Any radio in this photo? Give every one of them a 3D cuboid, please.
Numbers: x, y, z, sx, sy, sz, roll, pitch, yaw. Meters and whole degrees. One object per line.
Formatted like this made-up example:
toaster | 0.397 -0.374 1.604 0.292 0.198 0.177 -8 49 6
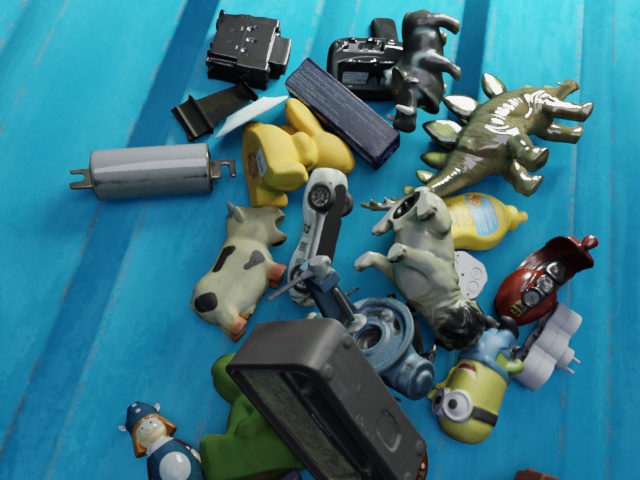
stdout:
radio | 0.013 0.191 0.598 0.229 0.131 0.073 56 44 -23

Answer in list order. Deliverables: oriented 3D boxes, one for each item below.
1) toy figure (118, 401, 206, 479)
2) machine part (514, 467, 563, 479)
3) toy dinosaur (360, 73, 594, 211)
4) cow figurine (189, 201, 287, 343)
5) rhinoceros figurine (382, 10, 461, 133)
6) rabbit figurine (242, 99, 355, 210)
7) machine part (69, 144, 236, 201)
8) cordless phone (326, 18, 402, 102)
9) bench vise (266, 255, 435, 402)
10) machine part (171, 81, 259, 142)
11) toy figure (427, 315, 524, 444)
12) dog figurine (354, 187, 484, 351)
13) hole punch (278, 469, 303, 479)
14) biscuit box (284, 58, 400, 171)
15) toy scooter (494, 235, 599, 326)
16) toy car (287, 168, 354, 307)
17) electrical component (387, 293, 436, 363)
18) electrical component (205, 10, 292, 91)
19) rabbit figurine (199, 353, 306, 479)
toy figure | -0.200 0.270 0.688 0.154 0.058 0.064 50 34 14
machine part | 0.295 0.411 0.668 0.201 0.087 0.201 26 68 5
toy dinosaur | 0.271 -0.155 0.855 0.471 0.104 0.199 -38 57 -26
cow figurine | -0.114 0.032 0.773 0.127 0.085 0.195 33 71 1
rhinoceros figurine | 0.154 -0.260 0.830 0.112 0.073 0.190 8 89 -11
rabbit figurine | -0.032 -0.130 0.841 0.173 0.121 0.162 -7 60 -23
machine part | -0.250 -0.104 0.811 0.243 0.079 0.079 -6 70 -7
cordless phone | 0.083 -0.334 0.942 0.147 0.088 0.184 1 58 -5
bench vise | 0.032 0.100 0.673 0.129 0.240 0.224 -39 36 -11
machine part | -0.169 -0.218 0.884 0.139 0.039 0.084 -28 70 -13
toy figure | 0.226 0.193 0.746 0.089 0.082 0.180 37 67 1
dog figurine | 0.167 0.039 0.746 0.190 0.121 0.172 41 73 -17
hole punch | -0.049 0.344 0.638 0.116 0.142 0.092 -21 57 -12
biscuit box | 0.037 -0.201 0.865 0.203 0.059 0.063 43 90 10
toy scooter | 0.337 0.048 0.783 0.184 0.135 0.075 -41 80 -17
toy car | -0.002 -0.002 0.772 0.056 0.073 0.201 14 92 30
electrical component | 0.131 0.130 0.769 0.045 0.078 0.102 -19 62 28
electrical component | -0.118 -0.323 0.918 0.134 0.058 0.115 9 71 -2
rabbit figurine | -0.085 0.216 0.689 0.159 0.121 0.170 -16 57 -4
